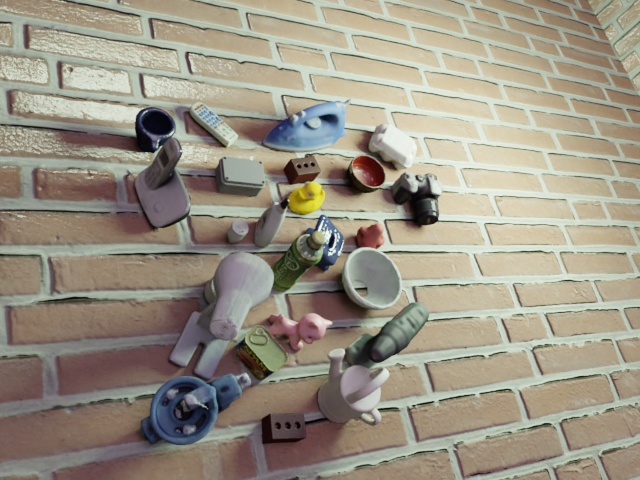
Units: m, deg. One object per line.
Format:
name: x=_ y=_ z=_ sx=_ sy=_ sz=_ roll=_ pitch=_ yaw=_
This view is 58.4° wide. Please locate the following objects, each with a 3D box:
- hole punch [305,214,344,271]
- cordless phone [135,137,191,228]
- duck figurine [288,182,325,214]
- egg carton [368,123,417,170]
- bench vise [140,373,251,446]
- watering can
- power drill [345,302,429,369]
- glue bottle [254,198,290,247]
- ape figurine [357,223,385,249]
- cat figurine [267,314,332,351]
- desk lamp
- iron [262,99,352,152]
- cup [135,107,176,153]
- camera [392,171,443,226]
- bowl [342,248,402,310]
hole punch: x=0.013 y=0.005 z=1.432 sx=0.101 sy=0.091 sz=0.109 roll=29 pitch=53 yaw=-12
cordless phone: x=-0.331 y=-0.125 z=1.253 sx=0.094 sy=0.184 sz=0.147 roll=-19 pitch=74 yaw=-36
duck figurine: x=-0.025 y=-0.119 z=1.485 sx=0.105 sy=0.086 sz=0.077 roll=-15 pitch=71 yaw=-35
egg carton: x=0.221 y=-0.282 z=1.728 sx=0.150 sy=0.069 sz=0.107 roll=31 pitch=52 yaw=-10
bench vise: x=-0.220 y=0.285 z=1.058 sx=0.121 sy=0.219 sz=0.208 roll=46 pitch=51 yaw=2
watering can: x=0.073 y=0.316 z=1.222 sx=0.173 sy=0.193 sz=0.101 roll=37 pitch=52 yaw=-6
power drill: x=0.145 y=0.232 z=1.301 sx=0.230 sy=0.208 sz=0.075 roll=-35 pitch=83 yaw=-38
glue bottle: x=-0.108 y=-0.053 z=1.344 sx=0.037 sy=0.172 sz=0.078 roll=13 pitch=57 yaw=-22
ape figurine: x=0.140 y=-0.013 z=1.513 sx=0.078 sy=0.092 sz=0.076 roll=40 pitch=51 yaw=-3
cat figurine: x=-0.044 y=0.193 z=1.275 sx=0.128 sy=0.117 sz=0.067 roll=22 pitch=54 yaw=-17
desk lamp: x=-0.192 y=0.151 z=1.154 sx=0.118 sy=0.213 sz=0.203 roll=29 pitch=53 yaw=-11
iron: x=-0.028 y=-0.324 z=1.566 sx=0.259 sy=0.141 sz=0.118 roll=-22 pitch=75 yaw=-36
cup: x=-0.392 y=-0.238 z=1.341 sx=0.092 sy=0.094 sz=0.117 roll=8 pitch=60 yaw=-26
camera: x=0.297 y=-0.121 z=1.658 sx=0.143 sy=0.100 sz=0.137 roll=11 pitch=58 yaw=-24
bowl: x=0.119 y=0.108 z=1.443 sx=0.168 sy=0.074 sz=0.167 roll=14 pitch=57 yaw=-22
